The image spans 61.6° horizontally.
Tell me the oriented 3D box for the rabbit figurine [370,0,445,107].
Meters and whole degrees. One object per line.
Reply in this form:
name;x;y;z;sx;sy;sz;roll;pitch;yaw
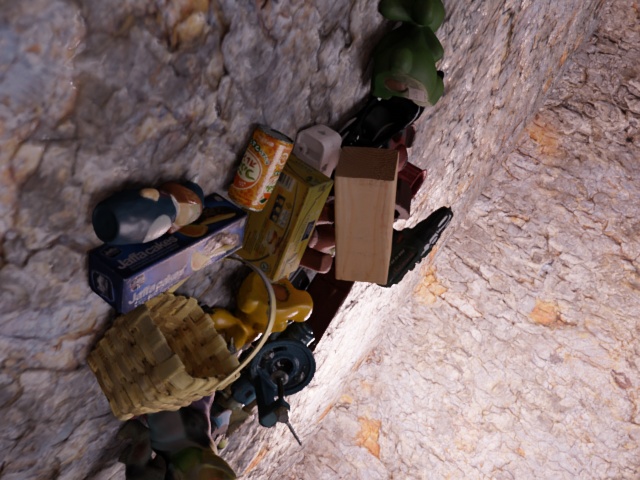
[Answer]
rabbit figurine;0.141;-0.323;0.852;0.159;0.121;0.170;38;69;-64

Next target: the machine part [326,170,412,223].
machine part;0.084;-0.079;0.983;0.179;0.180;0.056;41;57;-71

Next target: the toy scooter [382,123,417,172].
toy scooter;0.140;-0.202;1.061;0.135;0.075;0.183;-27;143;-54

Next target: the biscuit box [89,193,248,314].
biscuit box;-0.178;0.011;0.652;0.203;0.063;0.059;-35;151;-47

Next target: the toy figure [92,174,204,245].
toy figure;-0.178;-0.032;0.596;0.064;0.057;0.154;-21;-177;32

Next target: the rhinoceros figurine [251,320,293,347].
rhinoceros figurine;-0.091;0.167;1.094;0.112;0.073;0.190;-5;148;-25

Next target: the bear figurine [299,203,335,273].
bear figurine;-0.006;-0.004;0.954;0.195;0.132;0.120;10;87;-63

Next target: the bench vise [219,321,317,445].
bench vise;-0.093;0.255;0.959;0.224;0.128;0.241;-35;-158;5

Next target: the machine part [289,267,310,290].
machine part;-0.056;0.076;1.101;0.084;0.039;0.138;-59;160;-7

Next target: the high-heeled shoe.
high-heeled shoe;0.115;-0.212;0.912;0.249;0.086;0.145;-40;-173;10

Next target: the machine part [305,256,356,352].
machine part;0.008;0.142;1.238;0.201;0.087;0.201;-60;175;11

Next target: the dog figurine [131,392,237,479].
dog figurine;-0.194;0.288;0.837;0.191;0.219;0.108;-41;160;-36

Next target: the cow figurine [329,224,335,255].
cow figurine;0.039;-0.005;1.122;0.167;0.098;0.068;-20;158;-14

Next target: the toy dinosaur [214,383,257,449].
toy dinosaur;-0.172;0.342;1.172;0.471;0.105;0.198;-36;162;-24

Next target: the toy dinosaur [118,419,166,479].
toy dinosaur;-0.297;0.435;0.871;0.405;0.192;0.131;-53;163;-6

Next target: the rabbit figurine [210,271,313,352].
rabbit figurine;-0.116;0.137;0.949;0.162;0.122;0.173;-32;169;-45

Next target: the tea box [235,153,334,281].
tea box;-0.060;-0.036;0.808;0.068;0.098;0.169;-26;147;-54

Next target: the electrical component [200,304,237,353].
electrical component;-0.172;0.152;0.844;0.045;0.102;0.078;-31;159;-26

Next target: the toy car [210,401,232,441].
toy car;-0.247;0.352;0.991;0.161;0.103;0.109;-48;164;-7

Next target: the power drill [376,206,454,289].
power drill;0.152;-0.024;1.186;0.232;0.207;0.086;-59;167;16
